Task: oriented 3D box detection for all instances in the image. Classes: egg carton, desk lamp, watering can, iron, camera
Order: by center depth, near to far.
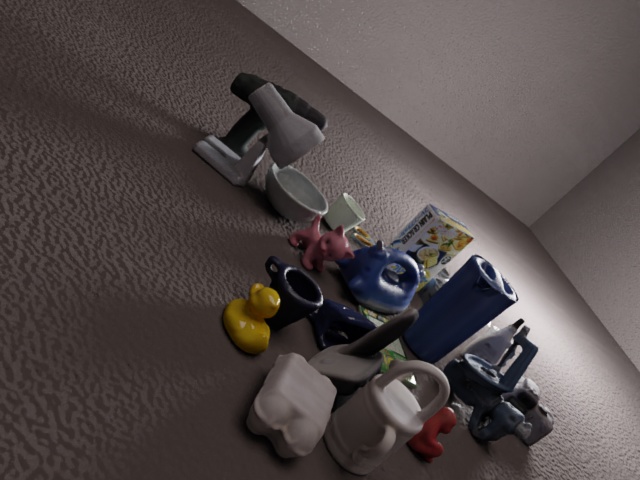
[{"bbox_3d":[-0.037,0.226,0.789,0.107,0.069,0.150,41,22,-5],"label":"egg carton"},{"bbox_3d":[0.101,0.239,0.831,0.101,0.193,0.172,31,25,-26],"label":"watering can"},{"bbox_3d":[-0.125,-0.215,1.232,0.203,0.213,0.118,40,23,-9],"label":"desk lamp"},{"bbox_3d":[0.159,0.079,1.280,0.259,0.141,0.118,21,31,-42],"label":"iron"},{"bbox_3d":[0.475,0.376,1.334,0.143,0.100,0.137,46,22,6],"label":"camera"}]

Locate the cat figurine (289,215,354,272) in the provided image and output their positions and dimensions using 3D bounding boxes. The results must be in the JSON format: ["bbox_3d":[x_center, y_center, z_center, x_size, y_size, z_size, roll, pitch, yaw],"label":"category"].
[{"bbox_3d":[0.011,0.004,1.196,0.067,0.117,0.127,13,37,-50],"label":"cat figurine"}]

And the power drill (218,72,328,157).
[{"bbox_3d":[-0.128,-0.267,1.327,0.230,0.208,0.075,35,24,-19],"label":"power drill"}]

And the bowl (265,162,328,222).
[{"bbox_3d":[-0.066,-0.096,1.302,0.168,0.074,0.167,36,24,-18],"label":"bowl"}]

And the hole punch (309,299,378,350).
[{"bbox_3d":[0.048,0.149,1.036,0.109,0.091,0.101,27,27,-34],"label":"hole punch"}]

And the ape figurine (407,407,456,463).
[{"bbox_3d":[0.194,0.321,0.975,0.076,0.092,0.078,43,22,-1],"label":"ape figurine"}]

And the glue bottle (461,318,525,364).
[{"bbox_3d":[0.428,0.248,1.387,0.078,0.173,0.037,47,23,9],"label":"glue bottle"}]

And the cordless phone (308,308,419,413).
[{"bbox_3d":[0.070,0.173,0.908,0.094,0.185,0.148,47,23,9],"label":"cordless phone"}]

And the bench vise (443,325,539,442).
[{"bbox_3d":[0.381,0.292,1.170,0.207,0.219,0.122,53,24,22],"label":"bench vise"}]

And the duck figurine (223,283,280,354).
[{"bbox_3d":[-0.094,0.113,0.871,0.078,0.086,0.104,23,29,-39],"label":"duck figurine"}]

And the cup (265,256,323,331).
[{"bbox_3d":[-0.066,0.093,0.942,0.117,0.095,0.092,47,23,10],"label":"cup"}]
